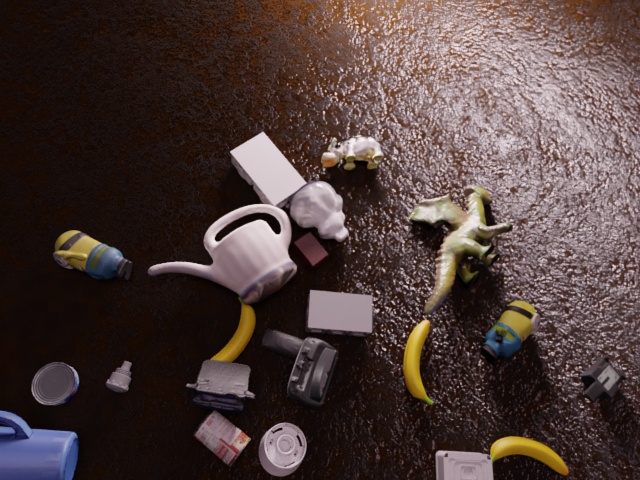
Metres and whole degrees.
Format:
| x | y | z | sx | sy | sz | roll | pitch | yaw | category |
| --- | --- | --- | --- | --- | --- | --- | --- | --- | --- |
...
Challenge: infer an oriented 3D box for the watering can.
| x | y | z | sx | sy | sz | roll | pitch | yaw | category |
| --- | --- | --- | --- | --- | --- | --- | --- | --- | --- |
| -0.203 | 0.055 | 1.214 | 0.351 | 0.102 | 0.226 | -33 | 76 | -19 | watering can |

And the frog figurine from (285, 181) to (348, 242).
| x | y | z | sx | sy | sz | roll | pitch | yaw | category |
| --- | --- | --- | --- | --- | --- | --- | --- | --- | --- |
| 0.004 | -0.065 | 1.292 | 0.139 | 0.120 | 0.162 | -21 | 60 | -36 | frog figurine |

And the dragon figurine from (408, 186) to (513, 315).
| x | y | z | sx | sy | sz | roll | pitch | yaw | category |
| --- | --- | --- | --- | --- | --- | --- | --- | --- | --- |
| 0.336 | -0.009 | 1.346 | 0.415 | 0.119 | 0.246 | -36 | 60 | -22 | dragon figurine |
